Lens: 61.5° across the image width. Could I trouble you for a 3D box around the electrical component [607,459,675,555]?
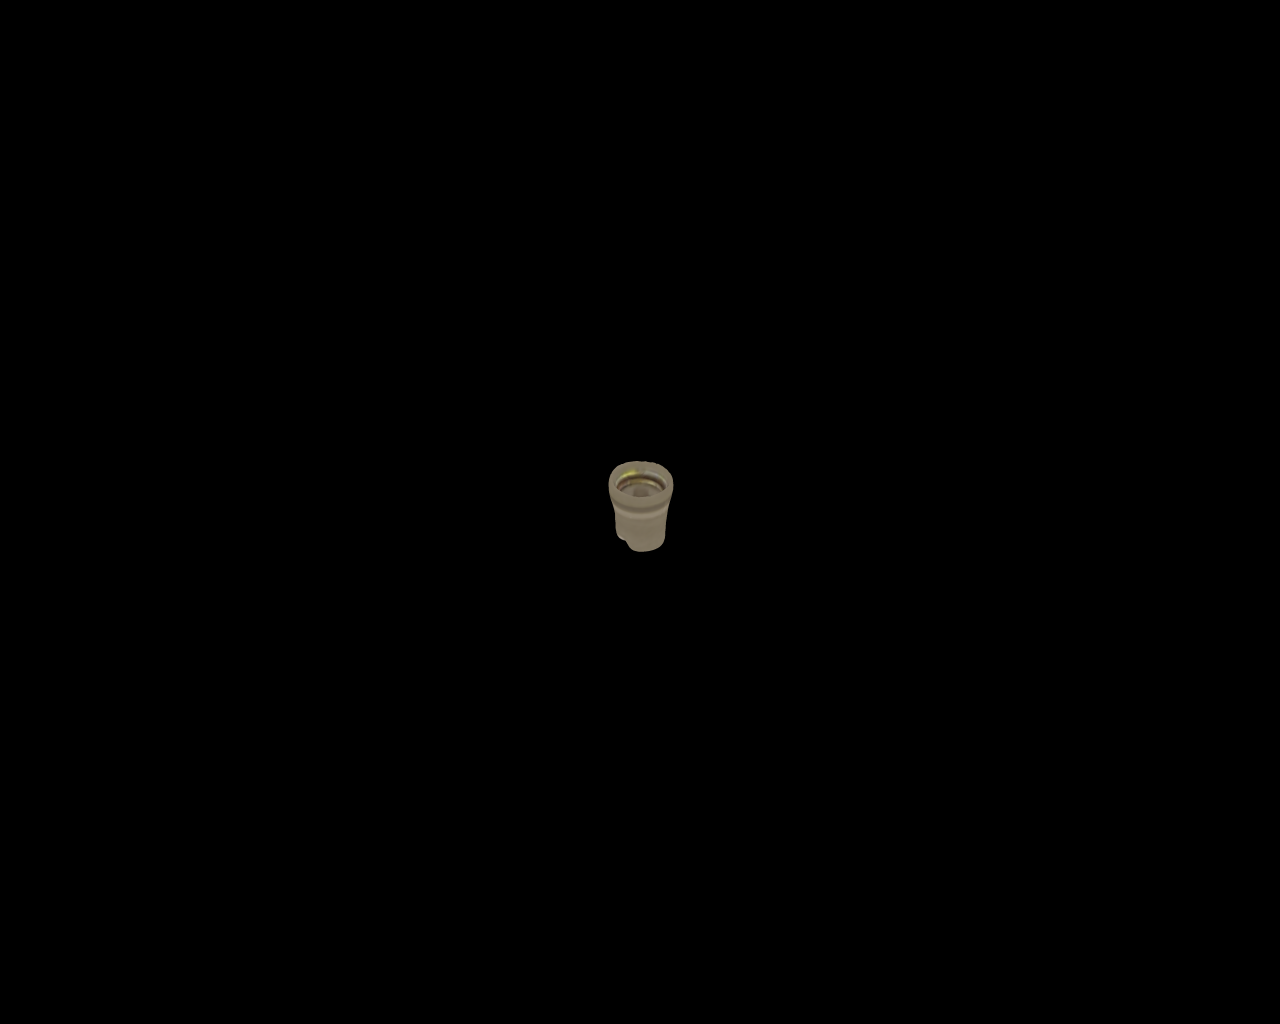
[{"bbox_3d":[0.001,-0.003,0.650,0.040,0.046,0.040,0,37,0],"label":"electrical component"}]
